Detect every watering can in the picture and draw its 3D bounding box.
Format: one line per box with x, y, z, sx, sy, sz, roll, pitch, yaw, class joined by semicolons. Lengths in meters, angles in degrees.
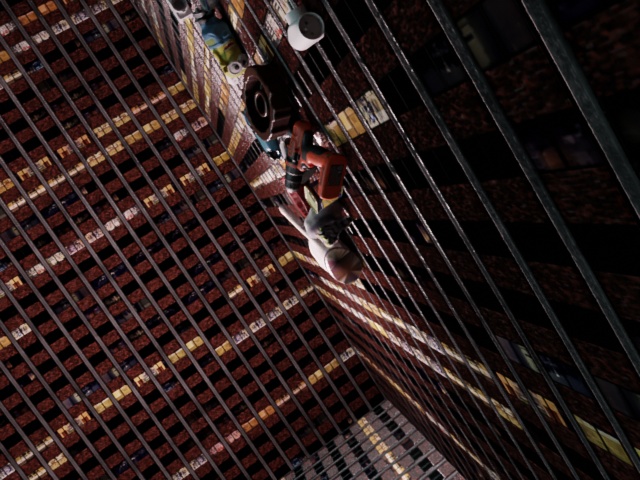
0.012;0.022;1.658;0.343;0.104;0.227;41;-178;-32;watering can

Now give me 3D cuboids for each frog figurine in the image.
0.004;-0.073;1.452;0.163;0.123;0.134;59;142;45;frog figurine
